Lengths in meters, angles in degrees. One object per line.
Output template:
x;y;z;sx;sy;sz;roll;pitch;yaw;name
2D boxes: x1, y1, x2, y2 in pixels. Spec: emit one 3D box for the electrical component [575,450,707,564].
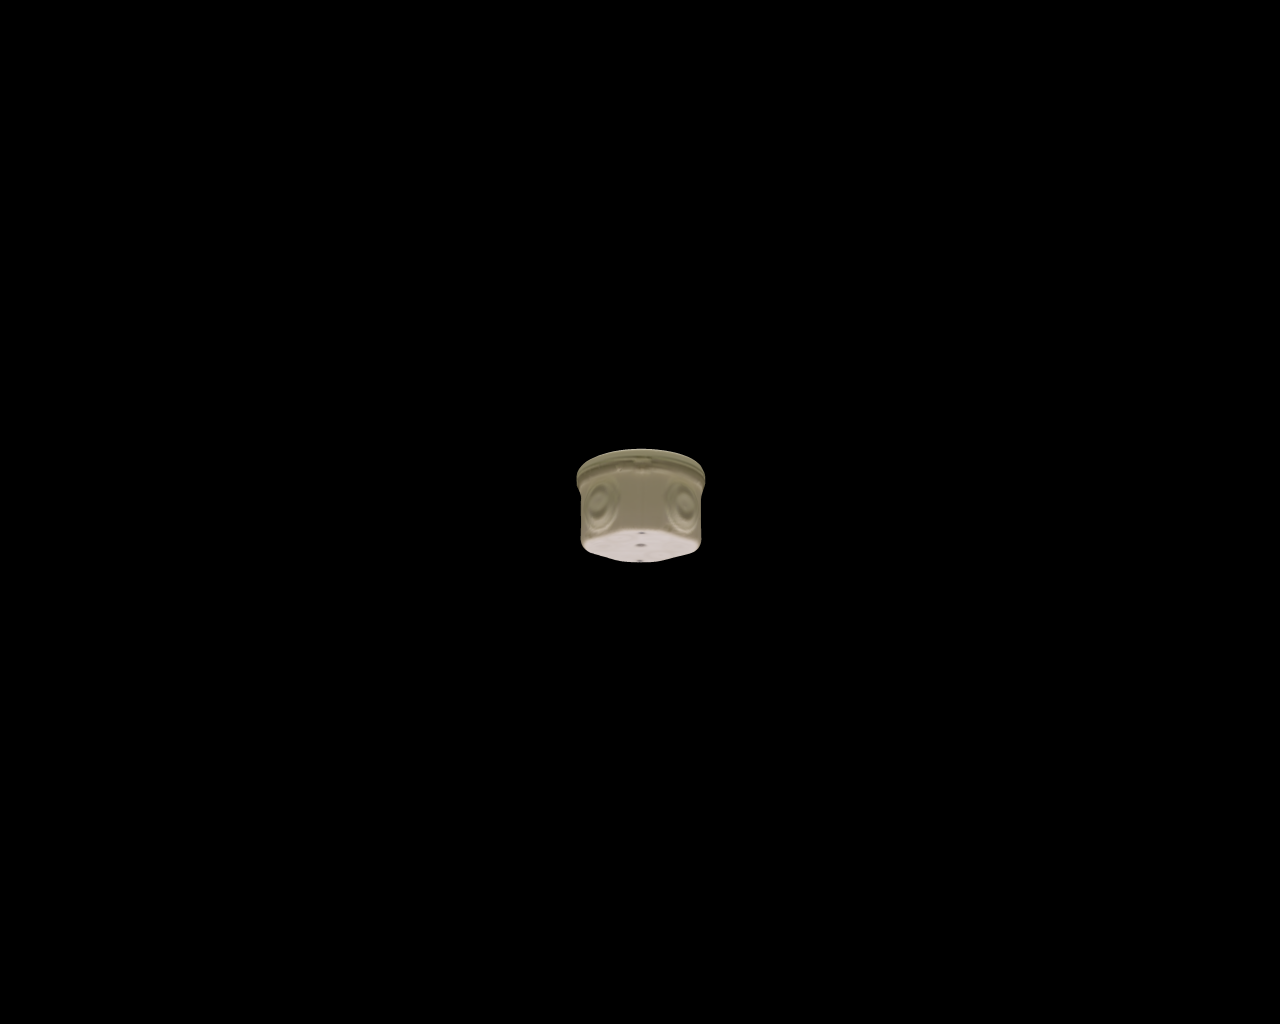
0.001;-0.003;0.650;0.080;0.051;0.080;0;-19;0;electrical component
